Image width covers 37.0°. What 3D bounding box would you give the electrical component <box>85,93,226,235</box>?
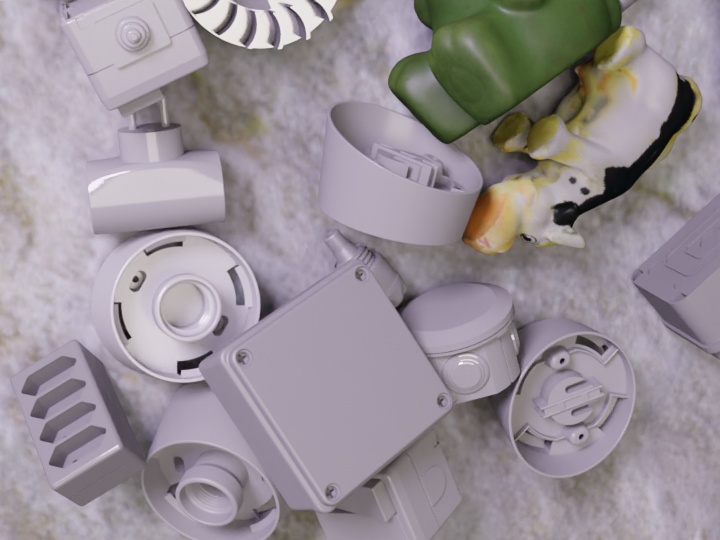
[{"bbox_3d":[-0.121,-0.063,0.629,0.077,0.044,0.079,-6,107,-11],"label":"electrical component"}]

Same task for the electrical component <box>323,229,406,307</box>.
[{"bbox_3d":[0.000,0.000,0.681,0.035,0.035,0.061,-40,108,0],"label":"electrical component"}]

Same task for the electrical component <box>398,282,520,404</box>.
[{"bbox_3d":[0.062,0.045,0.685,0.080,0.080,0.051,-20,113,-7],"label":"electrical component"}]

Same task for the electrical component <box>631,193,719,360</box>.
[{"bbox_3d":[0.249,-0.003,0.714,0.113,0.078,0.057,-43,107,2],"label":"electrical component"}]

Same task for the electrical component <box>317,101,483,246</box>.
[{"bbox_3d":[0.023,-0.055,0.639,0.099,0.099,0.064,9,110,-15],"label":"electrical component"}]

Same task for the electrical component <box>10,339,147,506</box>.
[{"bbox_3d":[-0.164,0.099,0.657,0.047,0.083,0.075,-31,148,-3],"label":"electrical component"}]

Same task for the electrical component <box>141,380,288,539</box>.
[{"bbox_3d":[-0.086,0.123,0.673,0.099,0.064,0.099,8,124,11],"label":"electrical component"}]

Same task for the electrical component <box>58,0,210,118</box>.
[{"bbox_3d":[-0.122,-0.125,0.583,0.062,0.096,0.061,-27,116,-5],"label":"electrical component"}]

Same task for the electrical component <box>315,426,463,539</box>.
[{"bbox_3d":[0.006,0.139,0.693,0.061,0.096,0.061,-41,117,-42],"label":"electrical component"}]

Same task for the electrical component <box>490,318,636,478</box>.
[{"bbox_3d":[0.136,0.083,0.720,0.099,0.064,0.099,-4,107,-12],"label":"electrical component"}]

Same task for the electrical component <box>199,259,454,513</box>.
[{"bbox_3d":[-0.019,0.068,0.632,0.109,0.056,0.108,-35,95,-28],"label":"electrical component"}]

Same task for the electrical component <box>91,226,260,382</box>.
[{"bbox_3d":[-0.112,0.022,0.659,0.099,0.064,0.099,-1,94,-20],"label":"electrical component"}]
